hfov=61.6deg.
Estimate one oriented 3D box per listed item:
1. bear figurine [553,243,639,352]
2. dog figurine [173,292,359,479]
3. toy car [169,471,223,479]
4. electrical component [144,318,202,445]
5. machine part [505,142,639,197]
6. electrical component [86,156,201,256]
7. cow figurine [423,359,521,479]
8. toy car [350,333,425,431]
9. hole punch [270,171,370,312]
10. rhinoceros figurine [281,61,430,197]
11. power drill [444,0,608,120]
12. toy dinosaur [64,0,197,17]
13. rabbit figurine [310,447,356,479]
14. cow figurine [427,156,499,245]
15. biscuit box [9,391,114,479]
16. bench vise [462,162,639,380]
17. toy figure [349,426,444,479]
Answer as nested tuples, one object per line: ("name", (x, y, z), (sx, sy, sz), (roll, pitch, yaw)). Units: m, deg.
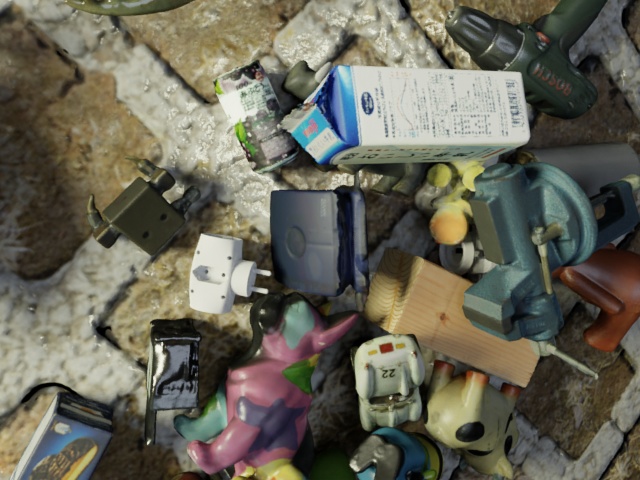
("bear figurine", (0.319, 0.046, 0.706), (0.196, 0.120, 0.131), (15, 136, 2))
("dog figurine", (-0.034, 0.164, 0.574), (0.219, 0.108, 0.191), (-45, 106, -13))
("toy car", (-0.120, 0.347, 0.592), (0.089, 0.053, 0.202), (-27, 102, -27))
("electrical component", (-0.151, 0.144, 0.543), (0.048, 0.075, 0.119), (2, 92, -21))
("machine part", (0.326, -0.084, 0.699), (0.243, 0.079, 0.079), (-7, 99, -22))
("electrical component", (-0.177, -0.032, 0.529), (0.102, 0.045, 0.078), (-52, 139, -5))
("cow figurine", (0.195, 0.231, 0.666), (0.194, 0.086, 0.127), (31, 77, -44))
("toy car", (0.076, 0.165, 0.598), (0.074, 0.056, 0.201), (-12, 140, -2))
("hole punch", (-0.001, -0.002, 0.566), (0.092, 0.116, 0.142), (-2, 97, -13))
("rhinoceros figurine", (0.042, -0.121, 0.585), (0.190, 0.073, 0.112), (27, 88, -22))
("power drill", (0.279, -0.273, 0.656), (0.232, 0.086, 0.207), (33, 81, -23))
("toy dinosaur", (-0.032, -0.345, 0.517), (0.198, 0.105, 0.471), (38, 73, -14))
("rabbit figurine", (0.005, 0.334, 0.626), (0.159, 0.121, 0.170), (-11, 83, -13))
("cow figurine", (0.172, -0.074, 0.642), (0.068, 0.098, 0.167), (17, 93, 22))
("biscuit box", (-0.274, 0.255, 0.516), (0.063, 0.059, 0.202), (29, 86, -22))
("bench vise", (0.263, 0.004, 0.580), (0.241, 0.129, 0.223), (-25, 95, -17))
("toy figure", (0.095, 0.258, 0.614), (0.089, 0.082, 0.180), (-35, 144, 0))
